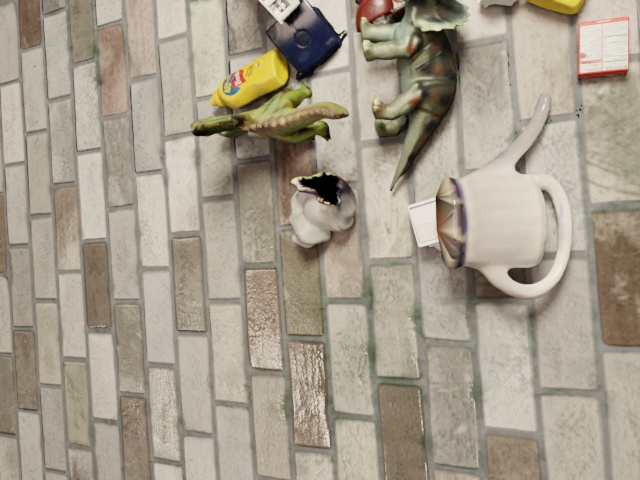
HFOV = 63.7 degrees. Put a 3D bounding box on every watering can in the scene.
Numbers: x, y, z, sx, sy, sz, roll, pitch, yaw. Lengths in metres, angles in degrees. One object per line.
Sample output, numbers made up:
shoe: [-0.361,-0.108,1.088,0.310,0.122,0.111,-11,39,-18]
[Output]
watering can: [0.304,-0.075,0.864,0.224,0.103,0.350,-2,83,-1]

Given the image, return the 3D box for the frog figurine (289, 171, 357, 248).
frog figurine: [0.003,-0.052,1.033,0.138,0.125,0.155,19,136,15]

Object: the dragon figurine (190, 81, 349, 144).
dragon figurine: [-0.118,-0.218,0.968,0.244,0.413,0.121,-16,104,-13]
